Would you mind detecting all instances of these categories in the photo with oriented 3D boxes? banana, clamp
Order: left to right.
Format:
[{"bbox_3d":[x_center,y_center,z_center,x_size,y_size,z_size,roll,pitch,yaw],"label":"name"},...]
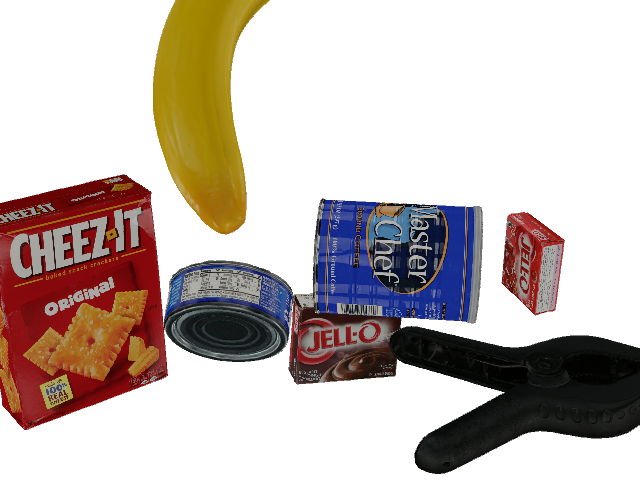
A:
[{"bbox_3d":[-0.047,-0.091,0.527,0.069,0.197,0.037,12,-35,6],"label":"banana"},{"bbox_3d":[0.124,0.092,0.620,0.171,0.039,0.120,-1,36,6],"label":"clamp"}]

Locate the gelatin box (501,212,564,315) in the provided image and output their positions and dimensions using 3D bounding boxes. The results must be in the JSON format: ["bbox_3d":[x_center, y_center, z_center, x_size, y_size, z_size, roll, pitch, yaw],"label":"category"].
[{"bbox_3d":[0.228,0.024,1.153,0.030,0.089,0.073,-10,29,-18],"label":"gelatin box"}]

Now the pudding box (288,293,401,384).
[{"bbox_3d":[0.026,0.099,1.113,0.113,0.090,0.039,-4,26,-16],"label":"pudding box"}]

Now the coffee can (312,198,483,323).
[{"bbox_3d":[0.068,0.017,0.937,0.140,0.103,0.103,3,0,6],"label":"coffee can"}]

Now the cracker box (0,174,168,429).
[{"bbox_3d":[-0.242,0.059,1.056,0.163,0.214,0.072,-17,28,-32],"label":"cracker box"}]

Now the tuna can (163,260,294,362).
[{"bbox_3d":[-0.062,0.050,0.718,0.086,0.033,0.086,4,-32,2],"label":"tuna can"}]
